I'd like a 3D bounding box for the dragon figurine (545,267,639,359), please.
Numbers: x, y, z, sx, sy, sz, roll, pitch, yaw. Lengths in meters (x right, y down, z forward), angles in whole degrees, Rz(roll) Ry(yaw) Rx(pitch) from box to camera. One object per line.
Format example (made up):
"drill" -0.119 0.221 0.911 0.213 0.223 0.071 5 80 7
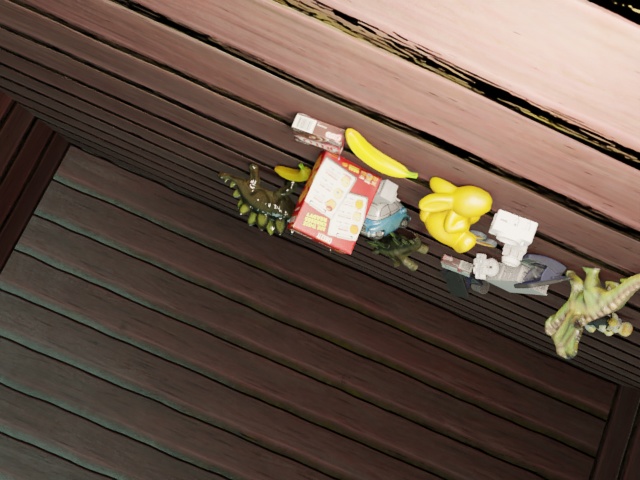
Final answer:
"dragon figurine" 0.667 0.188 1.270 0.122 0.244 0.407 27 174 5
